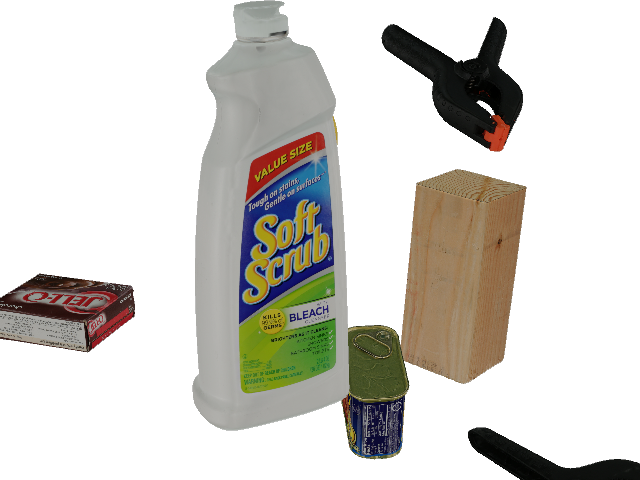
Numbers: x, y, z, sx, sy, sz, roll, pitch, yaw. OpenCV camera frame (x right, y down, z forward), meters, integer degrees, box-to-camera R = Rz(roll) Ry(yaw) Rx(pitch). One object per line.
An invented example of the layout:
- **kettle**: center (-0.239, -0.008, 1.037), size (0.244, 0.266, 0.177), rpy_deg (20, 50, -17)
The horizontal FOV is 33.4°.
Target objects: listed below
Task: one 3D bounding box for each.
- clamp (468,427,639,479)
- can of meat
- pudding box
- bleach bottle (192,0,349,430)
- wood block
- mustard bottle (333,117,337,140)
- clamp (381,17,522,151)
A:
- **clamp**: center (0.203, 0.223, 0.865), size (0.210, 0.036, 0.164), rpy_deg (2, 37, 24)
- **can of meat**: center (0.049, 0.146, 1.021), size (0.057, 0.084, 0.102), rpy_deg (-3, 36, -4)
- **pudding box**: center (-0.252, 0.069, 1.041), size (0.114, 0.039, 0.090), rpy_deg (4, 19, 20)
- **bleach bottle**: center (-0.036, -0.016, 0.648), size (0.102, 0.251, 0.068), rpy_deg (-12, 21, -22)
- **wood block**: center (0.155, 0.037, 1.168), size (0.090, 0.206, 0.090), rpy_deg (18, 24, 35)
- **mustard bottle**: center (-0.034, -0.069, 0.852), size (0.096, 0.192, 0.058), rpy_deg (6, 29, 13)
- **clamp**: center (0.121, -0.145, 0.952), size (0.120, 0.039, 0.171), rpy_deg (-4, 44, -2)
